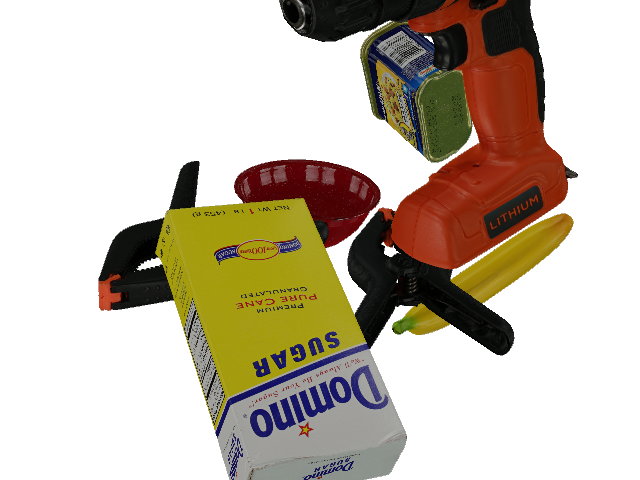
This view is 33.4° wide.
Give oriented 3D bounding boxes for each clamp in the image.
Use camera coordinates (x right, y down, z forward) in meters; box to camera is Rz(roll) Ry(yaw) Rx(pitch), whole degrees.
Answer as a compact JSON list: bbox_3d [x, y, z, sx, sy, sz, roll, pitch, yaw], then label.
[{"bbox_3d":[0.074,0.033,0.786,0.120,0.039,0.171,6,37,-4],"label":"clamp"},{"bbox_3d":[-0.118,-0.003,0.921,0.165,0.036,0.209,30,41,32],"label":"clamp"}]

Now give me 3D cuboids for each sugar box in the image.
[{"bbox_3d":[-0.026,0.056,0.608,0.093,0.176,0.048,-7,-40,-24],"label":"sugar box"}]

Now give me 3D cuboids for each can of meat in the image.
[{"bbox_3d":[0.086,-0.129,0.930,0.057,0.102,0.084,-31,50,-12],"label":"can of meat"}]

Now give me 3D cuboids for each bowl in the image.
[{"bbox_3d":[-0.016,-0.035,1.179,0.162,0.055,0.162,4,27,-2],"label":"bowl"}]

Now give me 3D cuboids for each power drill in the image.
[{"bbox_3d":[0.066,-0.082,0.539,0.184,0.187,0.057,-28,39,-27],"label":"power drill"}]

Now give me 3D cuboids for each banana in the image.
[{"bbox_3d":[0.156,0.039,1.023,0.198,0.037,0.069,-35,-1,0],"label":"banana"}]
